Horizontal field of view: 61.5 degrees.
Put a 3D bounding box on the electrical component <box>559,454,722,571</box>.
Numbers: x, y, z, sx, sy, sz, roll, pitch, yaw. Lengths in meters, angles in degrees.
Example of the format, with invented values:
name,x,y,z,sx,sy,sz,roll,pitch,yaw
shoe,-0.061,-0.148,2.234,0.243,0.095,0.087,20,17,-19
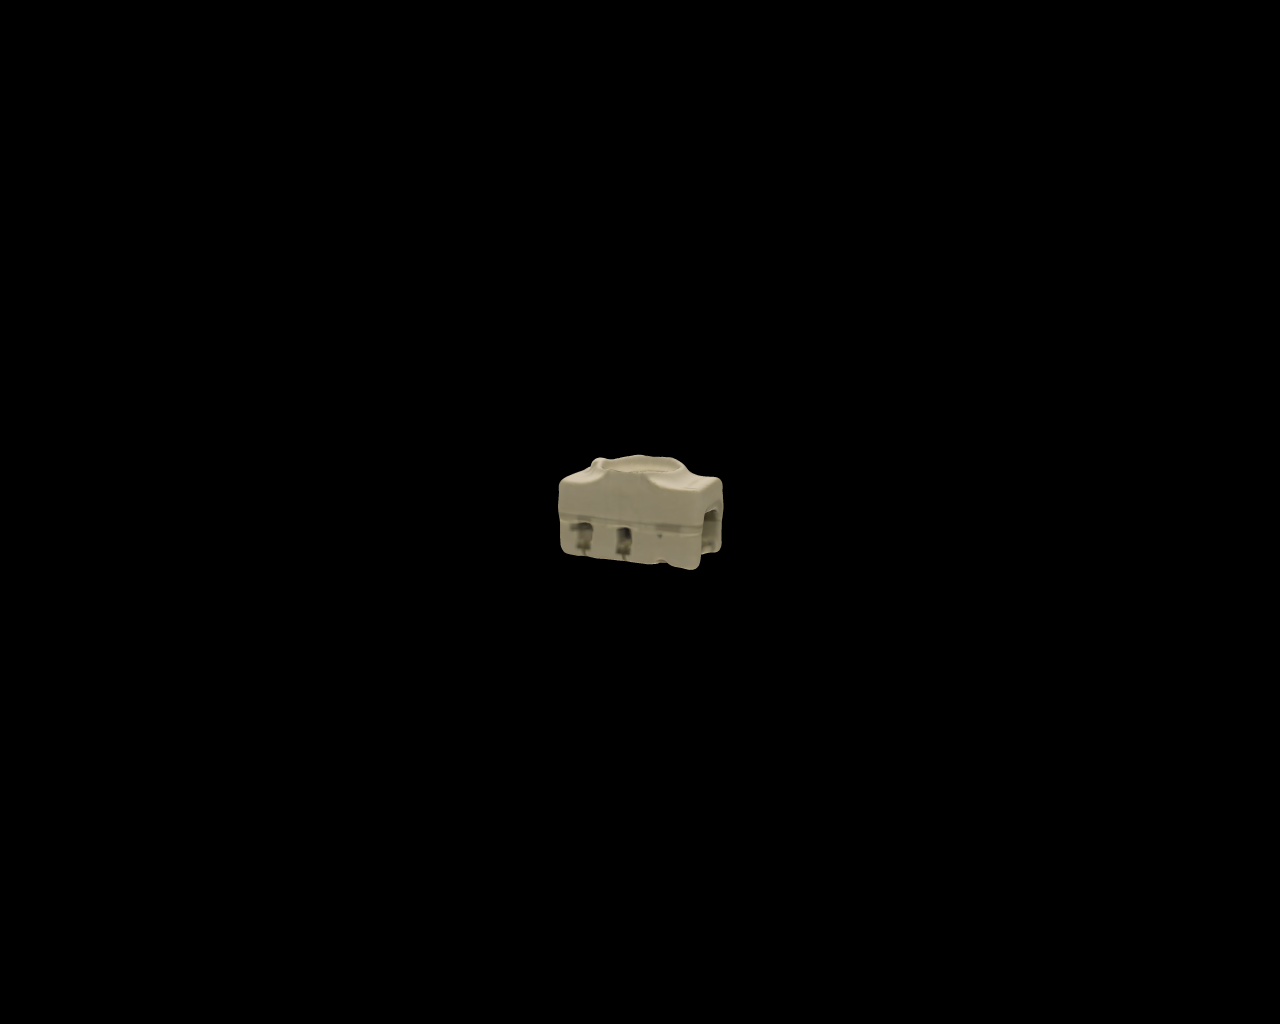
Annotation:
name,x,y,z,sx,sy,sz,roll,pitch,yaw
electrical component,0.001,-0.003,0.650,0.089,0.055,0.050,6,16,22
